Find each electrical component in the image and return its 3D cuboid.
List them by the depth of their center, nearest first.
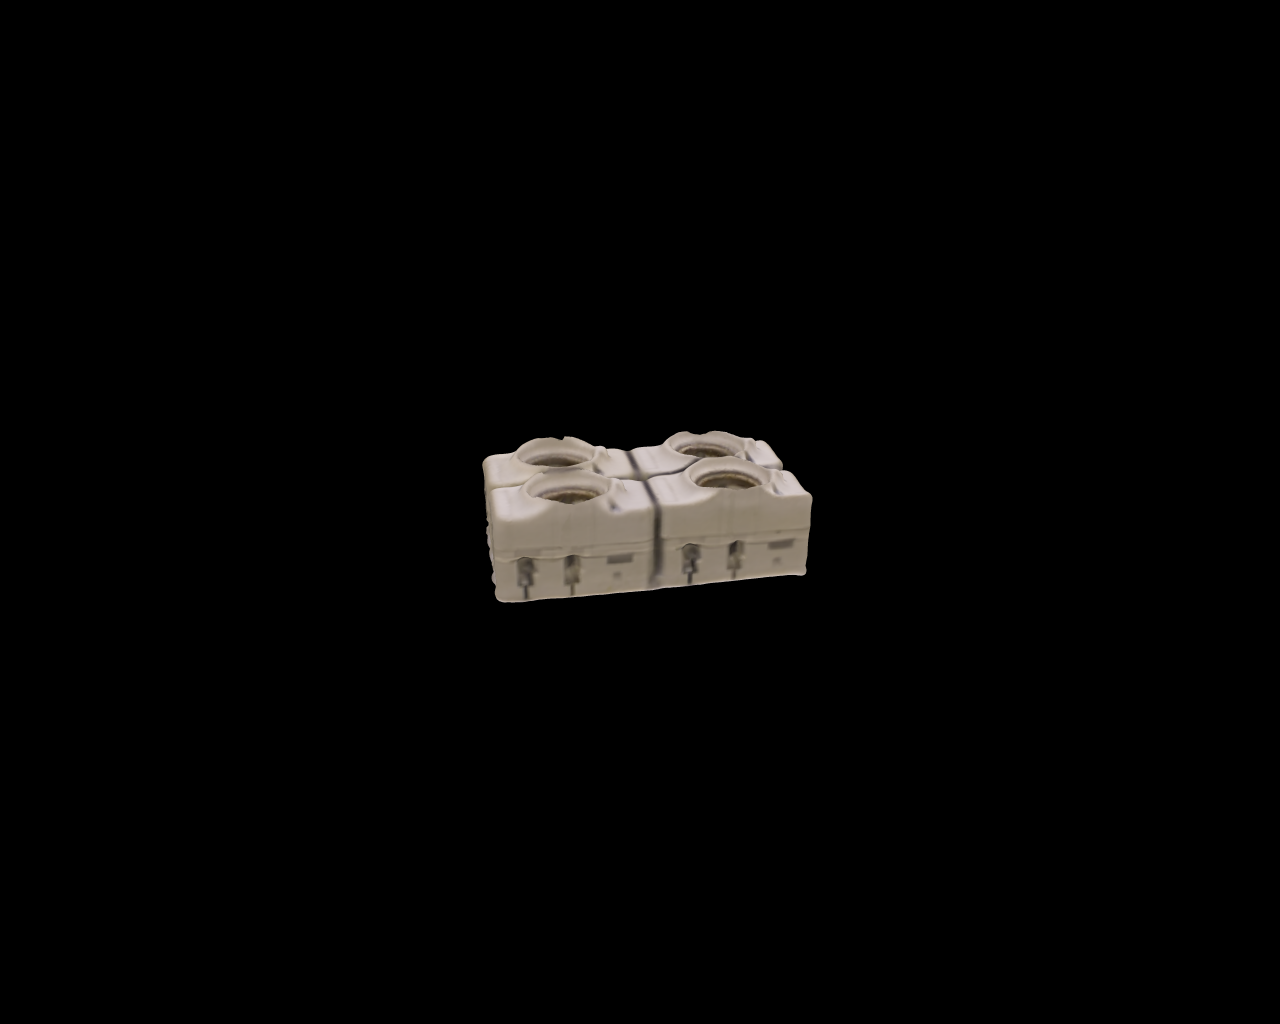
[{"bbox_3d":[0.001,-0.003,0.650,0.186,0.060,0.105,-4,24,-9],"label":"electrical component"}]
